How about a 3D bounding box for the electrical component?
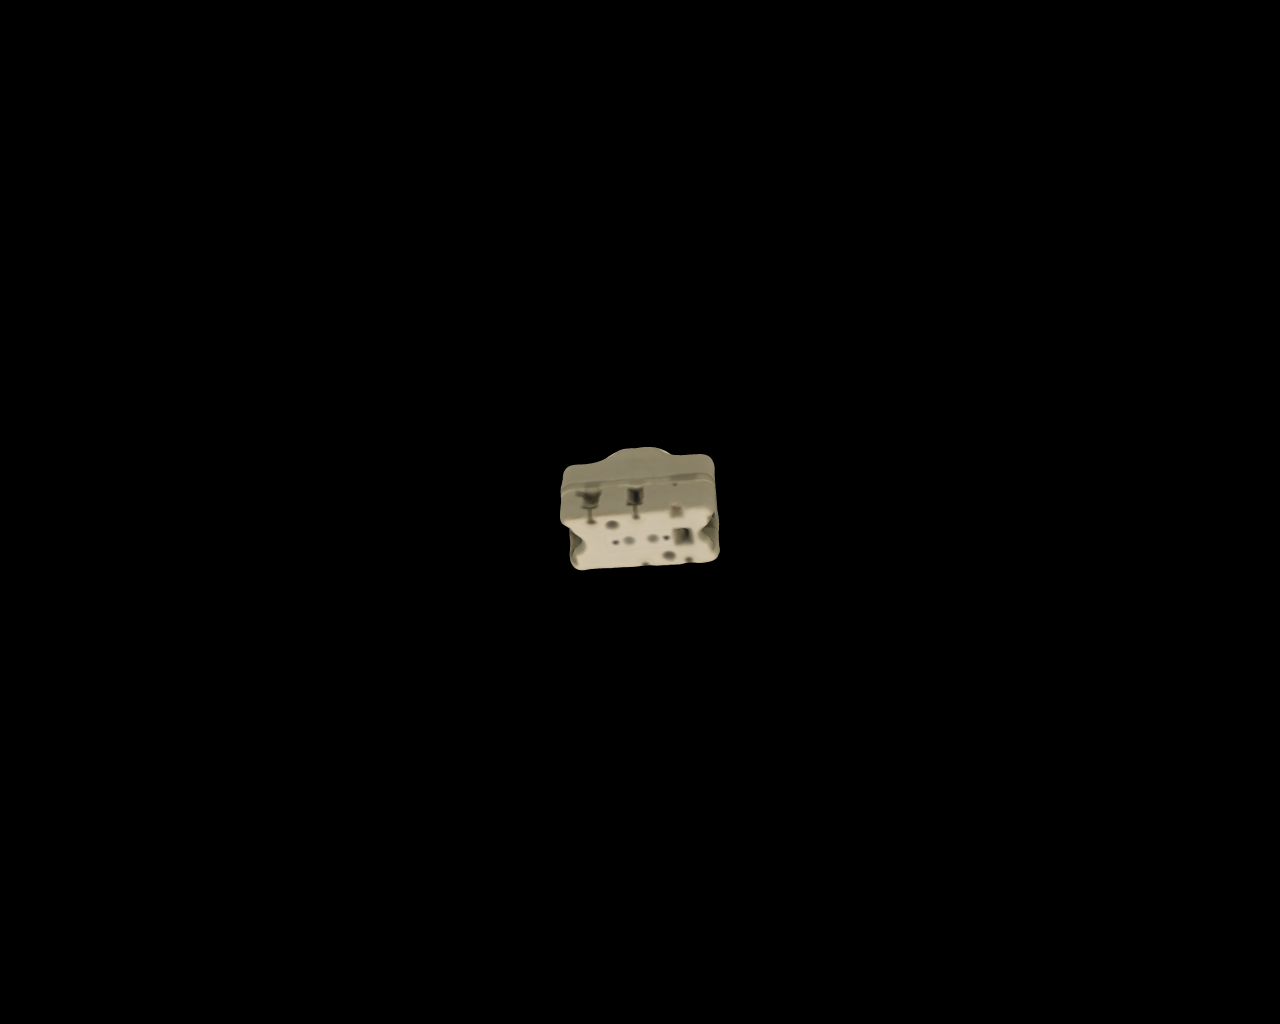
[{"bbox_3d":[0.001,-0.003,0.650,0.089,0.050,0.056,-4,44,4],"label":"electrical component"}]
